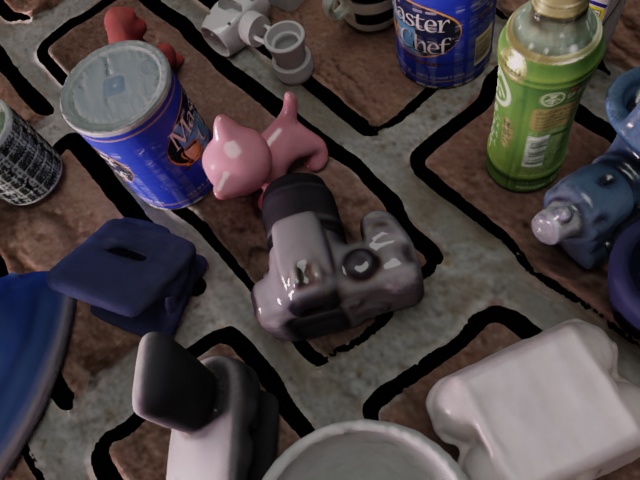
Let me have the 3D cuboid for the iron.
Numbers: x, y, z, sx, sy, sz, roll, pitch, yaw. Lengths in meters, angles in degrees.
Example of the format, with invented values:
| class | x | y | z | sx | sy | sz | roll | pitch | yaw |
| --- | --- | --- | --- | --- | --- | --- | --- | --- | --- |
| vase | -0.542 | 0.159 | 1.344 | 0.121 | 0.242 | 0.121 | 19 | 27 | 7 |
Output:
| class | x | y | z | sx | sy | sz | roll | pitch | yaw |
| --- | --- | --- | --- | --- | --- | --- | --- | --- | --- |
| iron | -0.319 | 0.115 | 0.487 | 0.118 | 0.142 | 0.258 | 17 | 70 | 19 |

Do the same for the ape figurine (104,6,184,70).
| class | x | y | z | sx | sy | sz | roll | pitch | yaw |
| --- | --- | --- | --- | --- | --- | --- | --- | --- | --- |
| ape figurine | -0.210 | -0.225 | 0.651 | 0.076 | 0.092 | 0.077 | -37 | 63 | -7 |

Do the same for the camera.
| class | x | y | z | sx | sy | sz | roll | pitch | yaw |
| --- | --- | --- | --- | --- | --- | --- | --- | --- | --- |
| camera | 0.005 | 0.002 | 0.496 | 0.143 | 0.101 | 0.136 | -17 | 63 | 4 |

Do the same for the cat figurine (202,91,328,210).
| class | x | y | z | sx | sy | sz | roll | pitch | yaw |
| --- | --- | --- | --- | --- | --- | --- | --- | --- | --- |
| cat figurine | -0.059 | -0.084 | 0.540 | 0.067 | 0.118 | 0.128 | 36 | 77 | 24 |

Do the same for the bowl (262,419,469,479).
| class | x | y | z | sx | sy | sz | roll | pitch | yaw |
| --- | --- | --- | --- | --- | --- | --- | --- | --- | --- |
| bowl | 0.034 | 0.217 | 0.404 | 0.167 | 0.075 | 0.167 | -4 | 64 | 10 |

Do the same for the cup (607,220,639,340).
| class | x | y | z | sx | sy | sz | roll | pitch | yaw |
| --- | --- | --- | --- | --- | --- | --- | --- | --- | --- |
| cup | 0.267 | 0.032 | 0.431 | 0.118 | 0.095 | 0.091 | -35 | 63 | -5 |

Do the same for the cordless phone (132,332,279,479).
| class | x | y | z | sx | sy | sz | roll | pitch | yaw |
| --- | --- | --- | --- | --- | --- | --- | --- | --- | --- |
| cordless phone | -0.095 | 0.147 | 0.401 | 0.094 | 0.185 | 0.147 | -7 | 64 | 9 |

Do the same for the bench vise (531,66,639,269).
| class | x | y | z | sx | sy | sz | roll | pitch | yaw |
| --- | --- | --- | --- | --- | --- | --- | --- | --- | --- |
| bench vise | 0.254 | -0.071 | 0.412 | 0.121 | 0.220 | 0.207 | 31 | 75 | 23 |

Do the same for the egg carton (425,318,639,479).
| class | x | y | z | sx | sy | sz | roll | pitch | yaw |
| --- | --- | --- | --- | --- | --- | --- | --- | --- | --- |
| egg carton | 0.162 | 0.129 | 0.422 | 0.150 | 0.069 | 0.107 | -26 | 63 | -1 |

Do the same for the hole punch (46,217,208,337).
| class | x | y | z | sx | sy | sz | roll | pitch | yaw |
| --- | --- | --- | --- | --- | --- | --- | --- | --- | --- |
| hole punch | -0.175 | 0.026 | 0.527 | 0.108 | 0.091 | 0.101 | 15 | 69 | 18 |
